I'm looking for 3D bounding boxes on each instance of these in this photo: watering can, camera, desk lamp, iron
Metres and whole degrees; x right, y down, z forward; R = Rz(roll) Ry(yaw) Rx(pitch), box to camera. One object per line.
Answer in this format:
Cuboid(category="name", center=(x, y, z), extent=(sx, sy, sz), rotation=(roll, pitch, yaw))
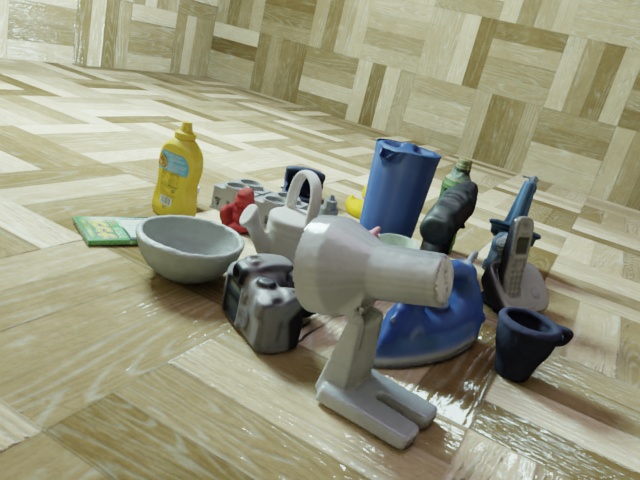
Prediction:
Cuboid(category="watering can", center=(-0.044, -0.020, 0.945), extent=(0.100, 0.194, 0.173), rotation=(29, 24, 36))
Cuboid(category="camera", center=(-0.053, 0.077, 0.808), extent=(0.137, 0.101, 0.142), rotation=(1, 23, -33))
Cuboid(category="desk lamp", center=(0.061, 0.093, 0.673), extent=(0.202, 0.213, 0.118), rotation=(24, 22, 27))
Cuboid(category="iron", center=(0.164, 0.094, 0.852), extent=(0.118, 0.141, 0.259), rotation=(27, 23, 33))

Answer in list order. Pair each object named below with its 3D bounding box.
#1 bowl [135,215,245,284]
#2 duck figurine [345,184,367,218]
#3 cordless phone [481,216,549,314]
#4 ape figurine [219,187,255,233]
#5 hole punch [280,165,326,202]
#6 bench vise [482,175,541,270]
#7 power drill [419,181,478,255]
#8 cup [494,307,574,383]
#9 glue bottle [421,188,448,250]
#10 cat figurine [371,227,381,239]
Cuboid(category="bowl", center=(-0.205, 0.023, 0.893), extent=(0.167, 0.075, 0.167), rotation=(13, 19, -4))
Cuboid(category="duck figurine", center=(0.119, -0.100, 1.448), extent=(0.104, 0.086, 0.078), rotation=(23, 21, 23))
Cuboid(category="cordless phone", center=(0.384, 0.046, 1.075), extent=(0.148, 0.185, 0.093), rotation=(-1, 24, -37))
Cuboid(category="ape figurine", center=(-0.154, -0.061, 1.137), extent=(0.077, 0.092, 0.076), rotation=(24, 21, 26))
Cuboid(category="hole punch", center=(-0.044, -0.152, 1.473), extent=(0.108, 0.091, 0.101), rotation=(12, 19, -5))
Cuboid(category="bench vise", center=(0.447, -0.031, 1.283), extent=(0.121, 0.220, 0.207), rotation=(16, 19, 5))
Cuboid(category="power drill", center=(0.227, 0.000, 1.059), extent=(0.075, 0.208, 0.230), rotation=(21, 20, 19))
Cuboid(category="cup", center=(0.306, 0.160, 0.840), extent=(0.118, 0.095, 0.091), rotation=(10, 20, -13))
Cuboid(category="glue bottle", center=(0.241, -0.026, 1.196), extent=(0.037, 0.173, 0.078), rotation=(15, 19, 2))
Cuboid(category="cat figurine", center=(0.078, 0.032, 1.001), extent=(0.067, 0.118, 0.128), rotation=(13, 19, -3))
